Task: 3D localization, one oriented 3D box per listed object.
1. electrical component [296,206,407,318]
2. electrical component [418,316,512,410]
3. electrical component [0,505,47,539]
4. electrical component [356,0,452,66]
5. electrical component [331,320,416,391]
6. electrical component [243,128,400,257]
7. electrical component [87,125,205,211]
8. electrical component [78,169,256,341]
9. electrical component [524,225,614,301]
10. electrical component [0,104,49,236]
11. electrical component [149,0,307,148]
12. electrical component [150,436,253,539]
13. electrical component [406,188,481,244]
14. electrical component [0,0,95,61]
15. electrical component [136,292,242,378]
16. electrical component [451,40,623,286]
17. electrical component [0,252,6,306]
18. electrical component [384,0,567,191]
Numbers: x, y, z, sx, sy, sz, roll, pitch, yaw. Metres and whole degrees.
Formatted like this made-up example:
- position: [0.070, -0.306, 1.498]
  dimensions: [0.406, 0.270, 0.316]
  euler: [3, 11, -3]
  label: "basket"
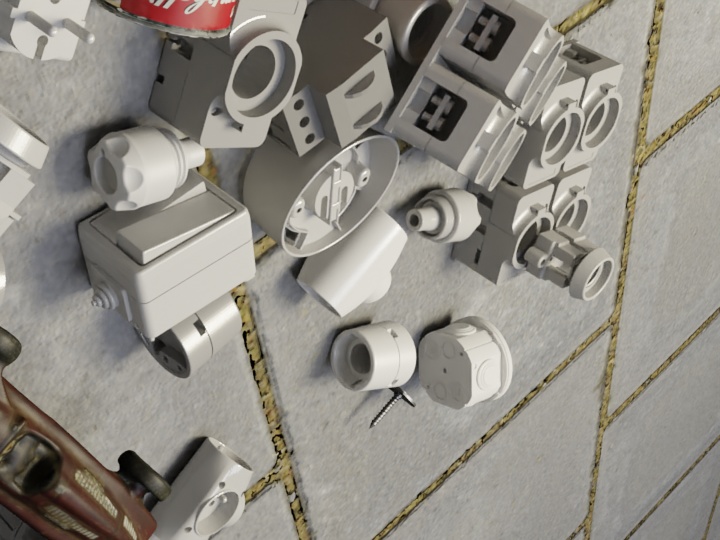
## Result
- position: [0.000, 0.000, 0.804]
  dimensions: [0.077, 0.043, 0.079]
  euler: [-50, 148, -9]
  label: "electrical component"
- position: [0.094, 0.085, 0.974]
  dimensions: [0.051, 0.080, 0.080]
  euler: [-15, 131, -39]
  label: "electrical component"
- position: [-0.194, 0.154, 0.684]
  dimensions: [0.080, 0.051, 0.080]
  euler: [-33, 142, -31]
  label: "electrical component"
- position: [0.024, -0.159, 0.675]
  dimensions: [0.045, 0.055, 0.045]
  euler: [-33, 143, -30]
  label: "electrical component"
- position: [0.010, 0.071, 0.873]
  dimensions: [0.047, 0.055, 0.055]
  euler: [-6, 124, -46]
  label: "electrical component"
- position: [-0.025, -0.056, 0.699]
  dimensions: [0.099, 0.064, 0.099]
  euler: [-33, 142, -31]
  label: "electrical component"
- position: [-0.115, -0.059, 0.597]
  dimensions: [0.062, 0.043, 0.043]
  euler: [-23, 136, -42]
  label: "electrical component"
- position: [-0.116, -0.011, 0.623]
  dimensions: [0.096, 0.062, 0.061]
  euler: [-34, 143, -30]
  label: "electrical component"
- position: [0.179, -0.005, 0.905]
  dimensions: [0.066, 0.055, 0.048]
  euler: [-16, 131, -45]
  label: "electrical component"
- position: [-0.184, -0.052, 0.501]
  dimensions: [0.057, 0.058, 0.078]
  euler: [-50, 148, -2]
  label: "electrical component"
- position: [-0.071, -0.116, 0.591]
  dimensions: [0.050, 0.056, 0.089]
  euler: [-9, 126, -49]
  label: "electrical component"
- position: [-0.113, 0.175, 0.817]
  dimensions: [0.077, 0.044, 0.079]
  euler: [-53, 149, -4]
  label: "electrical component"
- position: [0.062, -0.042, 0.847]
  dimensions: [0.062, 0.043, 0.043]
  euler: [-10, 127, -46]
  label: "electrical component"
- position: [-0.146, -0.117, 0.471]
  dimensions: [0.066, 0.077, 0.047]
  euler: [-2, 121, -52]
  label: "electrical component"
- position: [-0.109, 0.033, 0.683]
  dimensions: [0.047, 0.055, 0.055]
  euler: [-38, 145, -31]
  label: "electrical component"
- position: [0.151, -0.087, 0.905]
  dimensions: [0.105, 0.060, 0.186]
  euler: [-24, 137, -39]
  label: "electrical component"
- position: [-0.217, 0.023, 0.522]
  dimensions: [0.077, 0.044, 0.079]
  euler: [-3, 92, -52]
  label: "electrical component"
- position: [0.085, -0.116, 0.728]
  dimensions: [0.105, 0.060, 0.186]
  euler: [-59, 171, 7]
  label: "electrical component"
